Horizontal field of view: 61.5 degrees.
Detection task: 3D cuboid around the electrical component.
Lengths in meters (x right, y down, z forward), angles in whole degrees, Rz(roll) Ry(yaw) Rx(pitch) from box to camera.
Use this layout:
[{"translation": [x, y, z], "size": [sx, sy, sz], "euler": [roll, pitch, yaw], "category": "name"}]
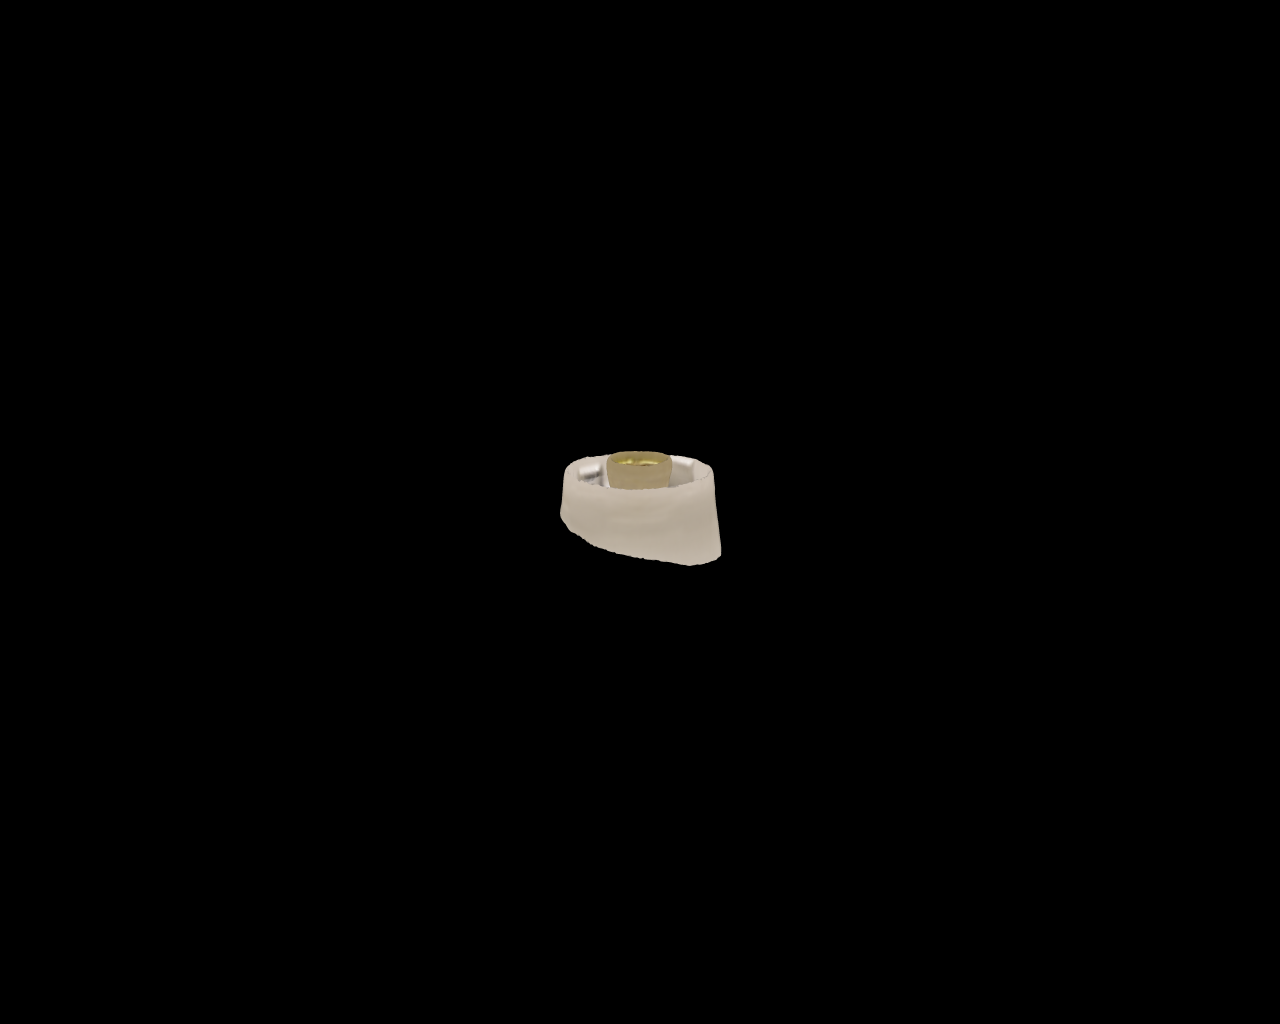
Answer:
[{"translation": [0.001, -0.003, 0.650], "size": [0.099, 0.064, 0.099], "euler": [0, 16, 0], "category": "electrical component"}]
